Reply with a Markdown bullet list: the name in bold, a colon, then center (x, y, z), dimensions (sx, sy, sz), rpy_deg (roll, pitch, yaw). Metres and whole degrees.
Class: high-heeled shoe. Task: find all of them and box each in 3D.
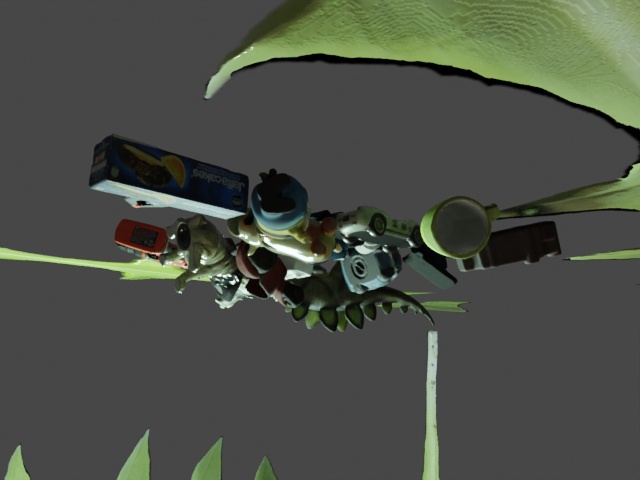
- **high-heeled shoe**: center (-0.262, 0.094, 1.378), dimensions (0.086, 0.145, 0.249), rpy_deg (10, 165, -27)

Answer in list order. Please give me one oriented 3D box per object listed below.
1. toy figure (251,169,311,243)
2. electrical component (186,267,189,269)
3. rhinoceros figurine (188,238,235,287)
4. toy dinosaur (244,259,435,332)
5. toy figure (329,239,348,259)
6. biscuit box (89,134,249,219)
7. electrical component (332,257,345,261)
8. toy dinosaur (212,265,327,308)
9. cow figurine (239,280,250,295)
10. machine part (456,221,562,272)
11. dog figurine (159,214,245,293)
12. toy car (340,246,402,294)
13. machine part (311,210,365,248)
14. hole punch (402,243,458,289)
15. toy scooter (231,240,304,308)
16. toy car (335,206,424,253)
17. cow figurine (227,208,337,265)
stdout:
- **toy figure**: center (-0.060, -0.049, 0.778), dimensions (0.089, 0.082, 0.180), rpy_deg (14, 174, 7)
- **electrical component**: center (-0.327, 0.032, 1.312), dimensions (0.119, 0.048, 0.075), rpy_deg (44, 148, -20)
- **rhinoceros figurine**: center (-0.209, 0.052, 1.238), dimensions (0.190, 0.112, 0.073), rpy_deg (0, 176, -26)
- **toy dinosaur**: center (0.042, 0.121, 1.296), dimensions (0.472, 0.198, 0.105), rpy_deg (4, 172, 6)
- **toy figure**: center (-0.004, -0.002, 1.051), dimensions (0.064, 0.058, 0.154), rpy_deg (-12, 157, 34)
- **biscuit box**: center (-0.192, -0.078, 0.714), dimensions (0.202, 0.059, 0.063), rpy_deg (12, 165, -39)
- **electrical component**: center (0.015, 0.018, 1.173), dimensions (0.102, 0.045, 0.078), rpy_deg (7, 169, -20)
- **toy dinosaur**: center (-0.119, 0.106, 1.501), dimensions (0.405, 0.131, 0.192), rpy_deg (-11, 163, 31)
- **cow figurine**: center (-0.137, 0.108, 1.399), dimensions (0.168, 0.068, 0.098), rpy_deg (-2, 127, 18)
- **machine part**: center (0.310, 0.012, 0.903), dimensions (0.179, 0.056, 0.179), rpy_deg (-13, 180, 0)
- **dog figurine**: center (-0.206, 0.015, 1.094), dimensions (0.190, 0.121, 0.172), rpy_deg (-8, 149, -44)
- **toy car**: center (0.127, 0.050, 1.198), dimensions (0.103, 0.109, 0.162), rpy_deg (-15, 172, -42)
- **machine part**: center (0.032, -0.022, 0.977), dimensions (0.084, 0.039, 0.138), rpy_deg (-14, 153, 42)
- **hole punch**: center (0.246, 0.033, 1.130), dimensions (0.116, 0.092, 0.142), rpy_deg (33, 172, 4)
- **toy scooter**: center (-0.120, 0.064, 1.076), dimensions (0.135, 0.075, 0.183), rpy_deg (3, 135, 48)
- **toy car**: center (0.111, -0.017, 0.950), dimensions (0.074, 0.056, 0.201), rpy_deg (-16, 160, 41)
- **cow figurine**: center (-0.068, -0.012, 0.928), dimensions (0.195, 0.085, 0.127), rpy_deg (17, 159, 10)
